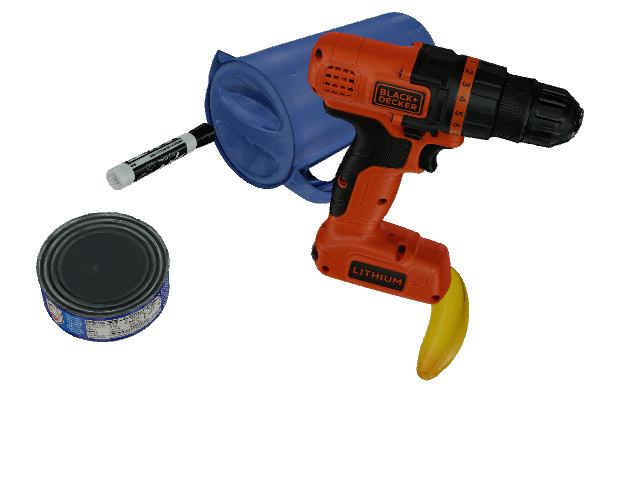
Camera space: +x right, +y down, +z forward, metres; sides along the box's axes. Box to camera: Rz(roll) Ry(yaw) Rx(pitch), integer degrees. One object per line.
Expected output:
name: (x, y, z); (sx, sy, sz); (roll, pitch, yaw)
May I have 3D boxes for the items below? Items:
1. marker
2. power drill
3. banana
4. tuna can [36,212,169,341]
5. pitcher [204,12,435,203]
marker: (-0.133, -0.074, 0.915); (0.020, 0.020, 0.120); (0, 24, 41)
power drill: (0.073, -0.047, 0.750); (0.184, 0.188, 0.057); (16, 36, 9)
banana: (0.117, 0.069, 1.075); (0.070, 0.037, 0.198); (-30, 27, 12)
tuna can: (-0.143, 0.024, 0.709); (0.086, 0.086, 0.034); (0, -38, -6)
pitcher: (0.016, -0.146, 1.102); (0.242, 0.149, 0.145); (-28, 31, -36)
